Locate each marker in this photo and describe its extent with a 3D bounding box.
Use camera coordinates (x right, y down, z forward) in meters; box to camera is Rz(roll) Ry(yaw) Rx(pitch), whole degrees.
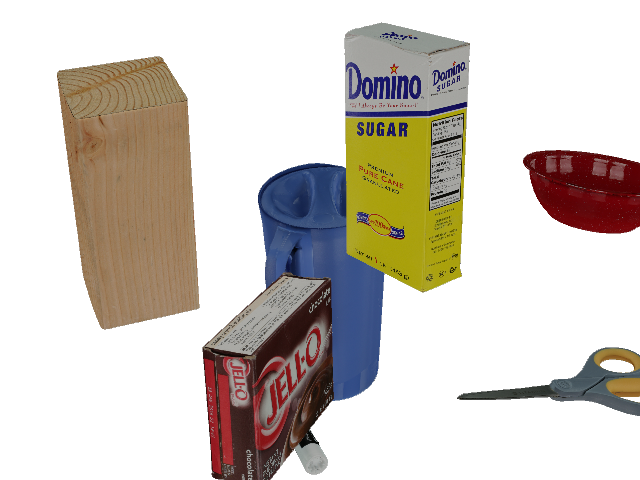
[{"bbox_3d":[-0.024,0.142,0.856,0.020,0.020,0.121,0,28,-23],"label":"marker"}]

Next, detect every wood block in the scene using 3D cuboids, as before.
[{"bbox_3d":[-0.161,-0.038,0.905,0.090,0.206,0.090,-12,36,-17],"label":"wood block"}]

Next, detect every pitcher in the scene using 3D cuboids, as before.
[{"bbox_3d":[0.002,0.054,1.127,0.149,0.243,0.145,-12,34,-14],"label":"pitcher"}]

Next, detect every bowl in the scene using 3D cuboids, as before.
[{"bbox_3d":[0.289,-0.048,1.121,0.162,0.055,0.162,6,20,-2],"label":"bowl"}]

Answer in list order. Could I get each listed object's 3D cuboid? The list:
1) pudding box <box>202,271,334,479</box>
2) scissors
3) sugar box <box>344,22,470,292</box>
[{"bbox_3d":[-0.029,0.082,0.650,0.039,0.090,0.113,9,25,20],"label":"pudding box"},{"bbox_3d":[0.213,0.119,0.928,0.201,0.016,0.096,6,28,-4],"label":"scissors"},{"bbox_3d":[0.059,-0.061,0.769,0.048,0.176,0.093,-21,29,-32],"label":"sugar box"}]
